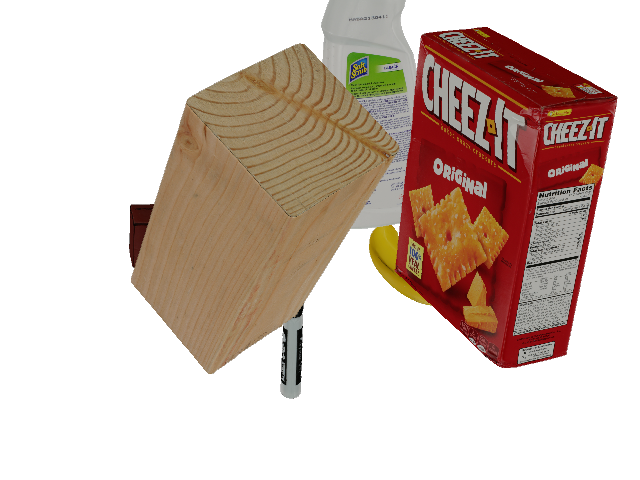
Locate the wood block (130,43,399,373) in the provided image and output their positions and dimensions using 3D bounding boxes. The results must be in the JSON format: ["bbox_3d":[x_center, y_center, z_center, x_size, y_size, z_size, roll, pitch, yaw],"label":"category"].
[{"bbox_3d":[-0.043,-0.012,0.666,0.090,0.091,0.206,-33,-15,-32],"label":"wood block"}]

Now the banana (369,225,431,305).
[{"bbox_3d":[0.096,0.029,1.195,0.069,0.037,0.198,3,23,-31],"label":"banana"}]

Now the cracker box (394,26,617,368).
[{"bbox_3d":[0.130,-0.035,0.816,0.072,0.214,0.164,-11,32,-24],"label":"cracker box"}]

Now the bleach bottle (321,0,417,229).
[{"bbox_3d":[0.053,-0.137,0.983,0.102,0.251,0.068,-10,30,-14],"label":"bleach bottle"}]

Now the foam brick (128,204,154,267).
[{"bbox_3d":[-0.162,-0.006,1.129,0.078,0.051,0.053,-1,24,-14],"label":"foam brick"}]

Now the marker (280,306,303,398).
[{"bbox_3d":[-0.025,0.089,0.943,0.020,0.121,0.020,2,35,-2],"label":"marker"}]
